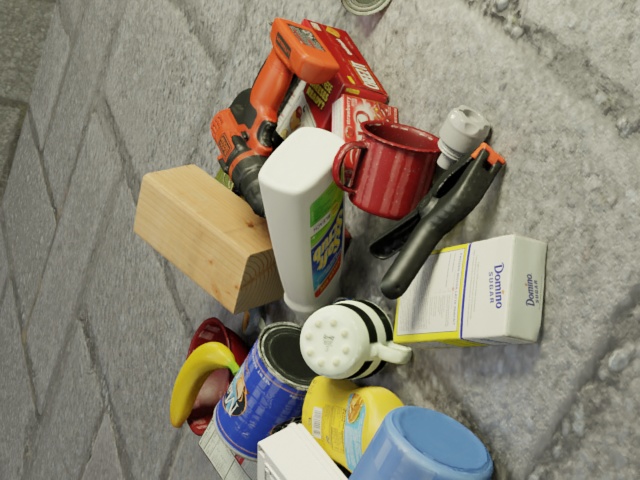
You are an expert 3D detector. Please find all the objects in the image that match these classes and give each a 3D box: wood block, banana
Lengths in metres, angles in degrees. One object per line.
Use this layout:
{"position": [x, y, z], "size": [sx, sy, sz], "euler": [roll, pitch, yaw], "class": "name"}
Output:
{"position": [-0.136, -0.006, 1.359], "size": [0.206, 0.090, 0.090], "euler": [36, 125, 32], "class": "wood block"}
{"position": [-0.161, 0.184, 1.413], "size": [0.198, 0.037, 0.069], "euler": [-46, 42, 48], "class": "banana"}

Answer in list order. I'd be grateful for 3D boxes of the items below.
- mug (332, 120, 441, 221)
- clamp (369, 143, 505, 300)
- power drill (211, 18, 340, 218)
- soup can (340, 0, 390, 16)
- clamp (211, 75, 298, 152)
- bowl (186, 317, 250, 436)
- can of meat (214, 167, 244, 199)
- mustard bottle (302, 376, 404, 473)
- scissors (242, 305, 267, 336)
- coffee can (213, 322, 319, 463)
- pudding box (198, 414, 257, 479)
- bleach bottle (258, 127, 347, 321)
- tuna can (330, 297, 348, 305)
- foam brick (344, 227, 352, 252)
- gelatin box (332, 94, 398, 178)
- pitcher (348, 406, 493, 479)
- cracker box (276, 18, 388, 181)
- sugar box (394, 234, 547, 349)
{"position": [0.066, -0.072, 1.102], "size": [0.093, 0.117, 0.081], "euler": [44, 126, 53], "class": "mug"}
{"position": [0.108, -0.024, 1.039], "size": [0.171, 0.039, 0.120], "euler": [-48, 22, 4], "class": "clamp"}
{"position": [-0.052, -0.139, 1.201], "size": [0.188, 0.057, 0.184], "euler": [-57, 41, 25], "class": "power drill"}
{"position": [0.044, -0.323, 1.271], "size": [0.069, 0.068, 0.102], "euler": [-59, 35, 36], "class": "soup can"}
{"position": [-0.069, -0.157, 1.310], "size": [0.210, 0.036, 0.164], "euler": [2, 82, 57], "class": "clamp"}
{"position": [-0.134, 0.189, 1.462], "size": [0.162, 0.055, 0.162], "euler": [-29, 57, 57], "class": "bowl"}
{"position": [-0.102, -0.055, 1.448], "size": [0.102, 0.083, 0.057], "euler": [-57, 35, 38], "class": "can of meat"}
{"position": [0.048, 0.199, 1.107], "size": [0.192, 0.058, 0.096], "euler": [1, 87, 63], "class": "mustard bottle"}
{"position": [-0.074, 0.084, 1.372], "size": [0.202, 0.016, 0.096], "euler": [154, 131, -75], "class": "scissors"}
{"position": [-0.054, 0.181, 1.260], "size": [0.140, 0.102, 0.103], "euler": [-59, 34, 35], "class": "coffee can"}
{"position": [-0.100, 0.267, 1.353], "size": [0.114, 0.039, 0.090], "euler": [51, 130, 29], "class": "pudding box"}
{"position": [-0.008, 0.001, 1.186], "size": [0.068, 0.102, 0.251], "euler": [23, 144, 26], "class": "bleach bottle"}
{"position": [0.033, 0.108, 1.191], "size": [0.086, 0.033, 0.086], "euler": [-29, 57, 57], "class": "tuna can"}
{"position": [-0.006, 0.011, 1.278], "size": [0.078, 0.052, 0.051], "euler": [-66, 31, 25], "class": "foam brick"}
{"position": [0.050, -0.110, 1.184], "size": [0.030, 0.073, 0.089], "euler": [-28, 57, 57], "class": "gelatin box"}
{"position": [0.071, 0.284, 0.982], "size": [0.145, 0.149, 0.243], "euler": [-104, 36, -65], "class": "pitcher"}
{"position": [-0.011, -0.137, 1.315], "size": [0.214, 0.072, 0.164], "euler": [-62, 34, 29], "class": "cracker box"}
{"position": [0.137, 0.052, 0.998], "size": [0.177, 0.048, 0.093], "euler": [-11, 69, 58], "class": "sugar box"}
